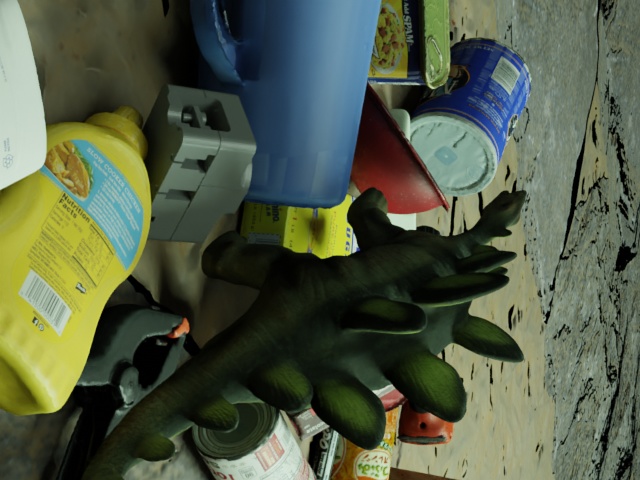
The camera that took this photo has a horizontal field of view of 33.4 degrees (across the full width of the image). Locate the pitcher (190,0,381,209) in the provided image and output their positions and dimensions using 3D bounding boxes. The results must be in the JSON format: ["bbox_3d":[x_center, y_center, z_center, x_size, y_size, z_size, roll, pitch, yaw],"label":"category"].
[{"bbox_3d":[-0.028,-0.147,0.723,0.145,0.149,0.243,-159,-105,-73],"label":"pitcher"}]

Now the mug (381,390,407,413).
[{"bbox_3d":[0.039,0.104,0.913,0.081,0.117,0.093,11,78,-58],"label":"mug"}]

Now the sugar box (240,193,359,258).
[{"bbox_3d":[-0.005,0.001,0.878,0.176,0.048,0.093,18,79,-62],"label":"sugar box"}]

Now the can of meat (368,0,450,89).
[{"bbox_3d":[0.065,-0.187,0.939,0.057,0.084,0.102,-34,125,-57],"label":"can of meat"}]

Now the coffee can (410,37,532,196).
[{"bbox_3d":[0.151,-0.128,1.101,0.140,0.103,0.103,-60,145,-40],"label":"coffee can"}]

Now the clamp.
[{"bbox_3d":[-0.134,0.083,0.645,0.171,0.039,0.120,-61,149,-51],"label":"clamp"}]

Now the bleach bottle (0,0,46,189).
[{"bbox_3d":[-0.220,-0.031,0.426,0.250,0.068,0.102,-38,128,-52],"label":"bleach bottle"}]

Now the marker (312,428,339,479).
[{"bbox_3d":[0.009,0.174,0.970,0.020,0.020,0.121,43,57,-58],"label":"marker"}]

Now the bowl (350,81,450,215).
[{"bbox_3d":[0.042,-0.077,0.893,0.162,0.055,0.162,55,4,-6],"label":"bowl"}]

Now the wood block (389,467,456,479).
[{"bbox_3d":[0.132,0.293,1.028,0.090,0.206,0.091,-37,127,-56],"label":"wood block"}]

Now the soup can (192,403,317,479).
[{"bbox_3d":[-0.048,0.164,0.800,0.068,0.069,0.102,-63,146,-36],"label":"soup can"}]

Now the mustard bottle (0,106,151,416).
[{"bbox_3d":[-0.140,-0.007,0.580,0.096,0.058,0.191,54,40,-32],"label":"mustard bottle"}]

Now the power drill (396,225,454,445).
[{"bbox_3d":[0.104,0.099,1.087,0.184,0.057,0.187,-71,156,-57],"label":"power drill"}]

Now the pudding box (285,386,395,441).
[{"bbox_3d":[0.005,0.095,0.812,0.039,0.090,0.113,65,-6,-25],"label":"pudding box"}]
